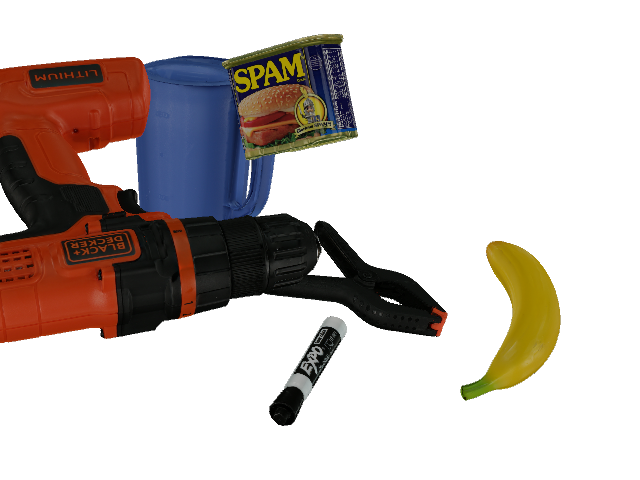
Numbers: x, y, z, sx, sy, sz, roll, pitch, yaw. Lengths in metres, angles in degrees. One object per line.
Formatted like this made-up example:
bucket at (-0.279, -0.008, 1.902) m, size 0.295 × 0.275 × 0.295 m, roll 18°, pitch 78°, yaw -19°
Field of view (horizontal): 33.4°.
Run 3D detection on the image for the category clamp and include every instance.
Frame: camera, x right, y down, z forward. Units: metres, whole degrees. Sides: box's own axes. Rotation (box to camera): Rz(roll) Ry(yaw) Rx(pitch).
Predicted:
clamp at (0.040, 0.056, 1.208) m, size 0.210 × 0.036 × 0.164 m, roll 29°, pitch 35°, yaw 21°

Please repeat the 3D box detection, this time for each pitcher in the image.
pitcher at (-0.129, -0.069, 1.146) m, size 0.145 × 0.243 × 0.149 m, roll 0°, pitch 22°, yaw -9°

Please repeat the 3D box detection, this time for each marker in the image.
marker at (-0.008, 0.090, 0.742) m, size 0.020 × 0.020 × 0.121 m, roll 0°, pitch 26°, yaw 20°

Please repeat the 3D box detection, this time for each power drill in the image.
power drill at (-0.110, -0.029, 0.592) m, size 0.184 × 0.057 × 0.188 m, roll -8°, pitch 44°, yaw -20°

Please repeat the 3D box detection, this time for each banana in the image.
banana at (0.159, 0.056, 0.860) m, size 0.070 × 0.037 × 0.197 m, roll 4°, pitch 34°, yaw 14°

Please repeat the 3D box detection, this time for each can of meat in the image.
can of meat at (-0.024, -0.116, 0.876) m, size 0.102 × 0.084 × 0.057 m, roll -9°, pitch 4°, yaw 32°
